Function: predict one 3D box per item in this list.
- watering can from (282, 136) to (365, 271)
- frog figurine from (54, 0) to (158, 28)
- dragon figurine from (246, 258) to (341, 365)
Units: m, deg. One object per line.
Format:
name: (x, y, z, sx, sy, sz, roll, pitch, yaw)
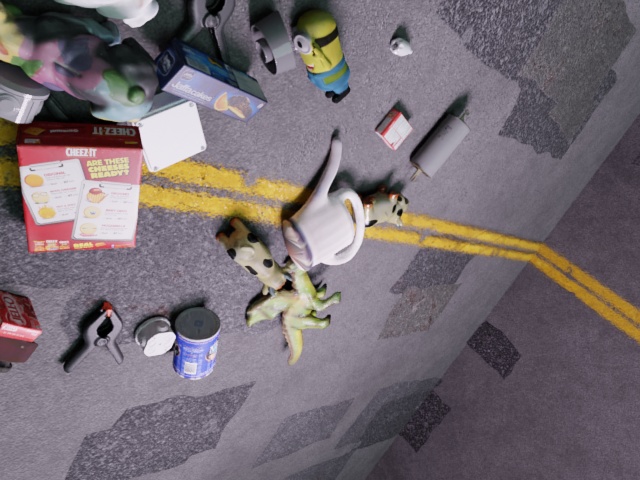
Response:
watering can: (0.004, -0.062, 1.241, 0.226, 0.105, 0.340, -32, 129, -20)
frog figurine: (-0.282, -0.330, 0.664, 0.137, 0.125, 0.156, -7, 149, 2)
dragon figurine: (-0.093, 0.199, 1.417, 0.242, 0.124, 0.404, 11, 115, -31)
